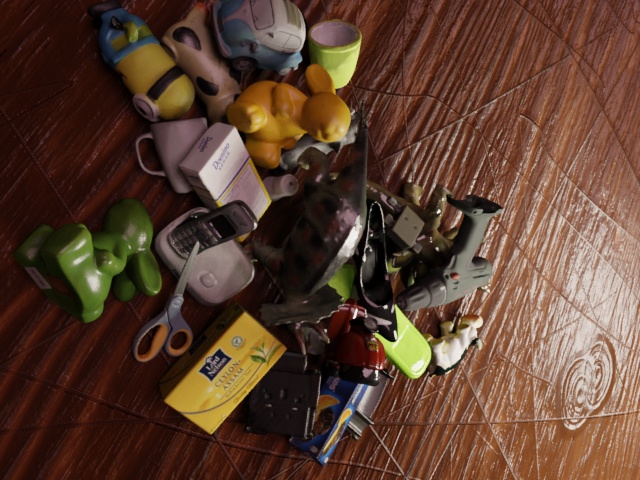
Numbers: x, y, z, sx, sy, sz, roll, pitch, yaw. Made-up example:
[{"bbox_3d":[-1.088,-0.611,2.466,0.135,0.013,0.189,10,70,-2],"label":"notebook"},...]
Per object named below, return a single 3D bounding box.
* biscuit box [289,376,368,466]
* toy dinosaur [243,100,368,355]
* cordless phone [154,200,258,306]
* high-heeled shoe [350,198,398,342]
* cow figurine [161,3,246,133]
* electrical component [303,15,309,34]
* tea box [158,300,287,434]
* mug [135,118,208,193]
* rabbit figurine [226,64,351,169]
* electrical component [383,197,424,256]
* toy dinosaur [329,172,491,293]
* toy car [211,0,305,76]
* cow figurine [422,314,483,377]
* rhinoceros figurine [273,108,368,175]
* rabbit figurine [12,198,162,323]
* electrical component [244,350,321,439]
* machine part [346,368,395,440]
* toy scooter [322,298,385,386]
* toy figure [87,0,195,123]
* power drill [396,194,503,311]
[{"bbox_3d":[0.029,0.283,0.938,0.202,0.059,0.062,-57,149,-23],"label":"biscuit box"},{"bbox_3d":[0.005,-0.006,0.830,0.131,0.192,0.404,7,118,-43],"label":"toy dinosaur"},{"bbox_3d":[-0.134,0.012,0.773,0.146,0.184,0.089,55,43,-19],"label":"cordless phone"},{"bbox_3d":[0.103,0.050,0.907,0.086,0.145,0.248,-26,86,-33],"label":"high-heeled shoe"},{"bbox_3d":[-0.165,-0.247,0.834,0.194,0.086,0.127,47,57,-26],"label":"cow figurine"},{"bbox_3d":[-0.081,-0.357,0.919,0.119,0.048,0.074,-30,104,-33],"label":"electrical component"},{"bbox_3d":[-0.146,0.188,0.805,0.169,0.068,0.098,-49,115,-7],"label":"tea box"},{"bbox_3d":[-0.213,-0.122,0.799,0.109,0.081,0.107,-15,104,-23],"label":"mug"},{"bbox_3d":[-0.026,-0.184,0.809,0.162,0.173,0.121,-52,138,-37],"label":"rabbit figurine"},{"bbox_3d":[0.141,-0.018,0.963,0.102,0.045,0.078,37,62,-18],"label":"electrical component"},{"bbox_3d":[0.181,-0.017,1.050,0.471,0.105,0.198,39,70,-22],"label":"toy dinosaur"},{"bbox_3d":[-0.077,-0.316,0.814,0.161,0.103,0.109,0,78,-44],"label":"toy car"},{"bbox_3d":[0.285,0.220,1.126,0.167,0.068,0.098,-21,105,-30],"label":"cow figurine"},{"bbox_3d":[-0.006,-0.174,0.923,0.190,0.112,0.073,-25,99,-25],"label":"rhinoceros figurine"},{"bbox_3d":[-0.281,0.017,0.724,0.159,0.121,0.170,58,45,-22],"label":"rabbit figurine"},{"bbox_3d":[-0.058,0.246,0.867,0.115,0.058,0.134,6,82,-3],"label":"electrical component"},{"bbox_3d":[0.082,0.294,1.002,0.084,0.039,0.139,46,65,-18],"label":"machine part"},{"bbox_3d":[0.054,0.159,0.866,0.075,0.184,0.135,17,78,-16],"label":"toy scooter"},{"bbox_3d":[-0.252,-0.253,0.764,0.180,0.089,0.082,61,15,-6],"label":"toy figure"},{"bbox_3d":[0.244,0.024,0.972,0.232,0.086,0.207,-6,112,-38],"label":"power drill"}]
